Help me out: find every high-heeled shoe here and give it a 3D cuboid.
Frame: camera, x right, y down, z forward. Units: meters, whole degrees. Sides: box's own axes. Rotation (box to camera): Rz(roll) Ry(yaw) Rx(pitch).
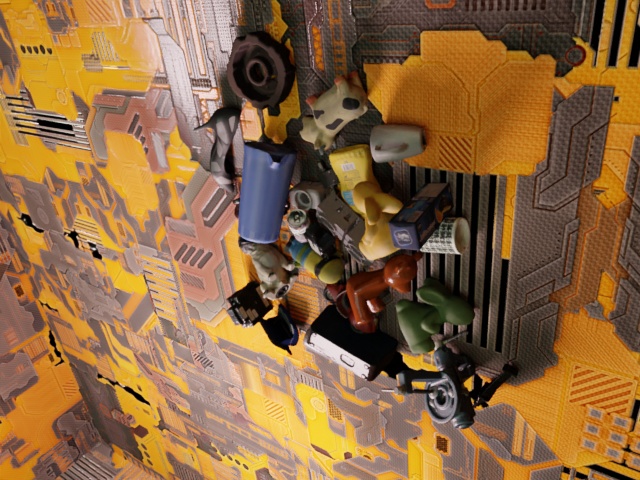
[{"bbox_3d":[-0.240,-0.244,1.467,0.145,0.086,0.248,-15,130,12],"label":"high-heeled shoe"}]

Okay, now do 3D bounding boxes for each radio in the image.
[{"bbox_3d":[0.085,0.282,1.484,0.230,0.131,0.073,26,129,23],"label":"radio"}]

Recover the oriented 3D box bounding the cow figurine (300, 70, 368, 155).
[{"bbox_3d":[0.028,-0.276,1.203,0.195,0.085,0.127,-24,95,44],"label":"cow figurine"}]

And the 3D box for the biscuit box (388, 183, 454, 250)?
[{"bbox_3d":[0.213,-0.052,1.111,0.059,0.203,0.062,3,120,35],"label":"biscuit box"}]

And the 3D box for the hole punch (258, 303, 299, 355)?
[{"bbox_3d":[-0.114,0.270,1.659,0.142,0.092,0.115,50,179,32],"label":"hole punch"}]

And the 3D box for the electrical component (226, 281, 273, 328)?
[{"bbox_3d":[-0.227,0.207,1.683,0.058,0.134,0.114,-20,102,44],"label":"electrical component"}]

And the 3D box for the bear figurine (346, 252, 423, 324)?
[{"bbox_3d":[0.165,0.111,1.300,0.196,0.120,0.132,-20,95,33],"label":"bear figurine"}]

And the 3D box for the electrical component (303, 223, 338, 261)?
[{"bbox_3d":[-0.003,-0.004,1.359,0.075,0.048,0.119,38,164,30],"label":"electrical component"}]

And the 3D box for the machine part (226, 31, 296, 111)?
[{"bbox_3d":[-0.139,-0.400,1.272,0.180,0.056,0.179,19,127,27],"label":"machine part"}]

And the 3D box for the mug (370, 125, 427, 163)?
[{"bbox_3d":[0.165,-0.204,1.127,0.107,0.109,0.080,-2,110,25],"label":"mug"}]

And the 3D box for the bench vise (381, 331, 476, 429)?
[{"bbox_3d":[0.276,0.337,1.286,0.129,0.240,0.223,-39,49,53],"label":"bench vise"}]

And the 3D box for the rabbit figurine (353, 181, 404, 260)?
[{"bbox_3d":[0.124,-0.051,1.180,0.173,0.122,0.162,64,179,4],"label":"rabbit figurine"}]

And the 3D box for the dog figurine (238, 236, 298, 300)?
[{"bbox_3d":[-0.168,0.071,1.588,0.191,0.121,0.172,42,134,29],"label":"dog figurine"}]

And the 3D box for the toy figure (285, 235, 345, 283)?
[{"bbox_3d":[-0.016,0.052,1.442,0.180,0.089,0.082,33,132,19],"label":"toy figure"}]

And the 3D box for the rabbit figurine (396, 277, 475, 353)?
[{"bbox_3d":[0.281,0.170,1.292,0.170,0.121,0.159,-21,97,26],"label":"rabbit figurine"}]

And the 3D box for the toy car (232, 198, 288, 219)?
[{"bbox_3d":[-0.171,-0.090,1.503,0.202,0.053,0.089,-10,108,43],"label":"toy car"}]

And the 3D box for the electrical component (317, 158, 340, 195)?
[{"bbox_3d":[0.030,-0.156,1.319,0.063,0.021,0.094,-15,107,43],"label":"electrical component"}]

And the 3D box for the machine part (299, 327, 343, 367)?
[{"bbox_3d":[0.038,0.315,1.583,0.243,0.079,0.079,23,130,27],"label":"machine part"}]

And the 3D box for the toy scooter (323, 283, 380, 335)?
[{"bbox_3d":[0.097,0.162,1.440,0.184,0.075,0.135,44,132,12],"label":"toy scooter"}]

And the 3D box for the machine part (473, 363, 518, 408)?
[{"bbox_3d":[0.424,0.351,1.304,0.039,0.084,0.138,47,128,22],"label":"machine part"}]
